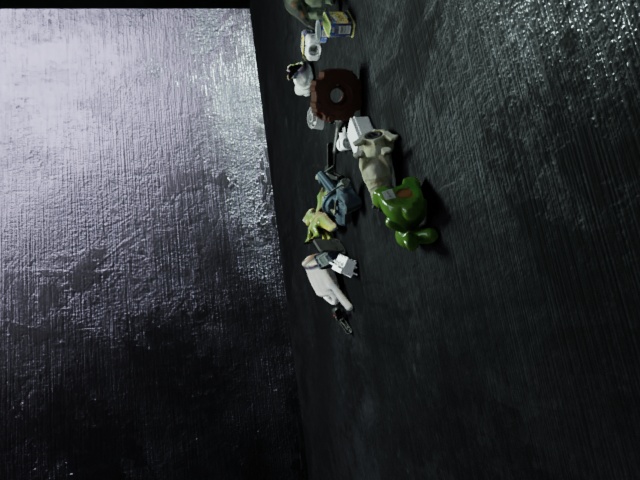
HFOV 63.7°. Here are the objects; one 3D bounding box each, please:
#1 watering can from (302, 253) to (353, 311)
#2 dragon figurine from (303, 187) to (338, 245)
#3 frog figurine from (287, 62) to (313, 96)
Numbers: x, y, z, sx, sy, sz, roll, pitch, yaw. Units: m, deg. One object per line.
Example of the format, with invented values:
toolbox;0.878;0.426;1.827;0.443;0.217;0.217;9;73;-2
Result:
watering can;0.029;0.167;2.089;0.222;0.105;0.348;66;163;-12
dragon figurine;0.007;-0.108;2.148;0.405;0.122;0.246;145;128;-66
frog figurine;-0.070;-0.701;2.276;0.157;0.122;0.140;46;-171;-44
